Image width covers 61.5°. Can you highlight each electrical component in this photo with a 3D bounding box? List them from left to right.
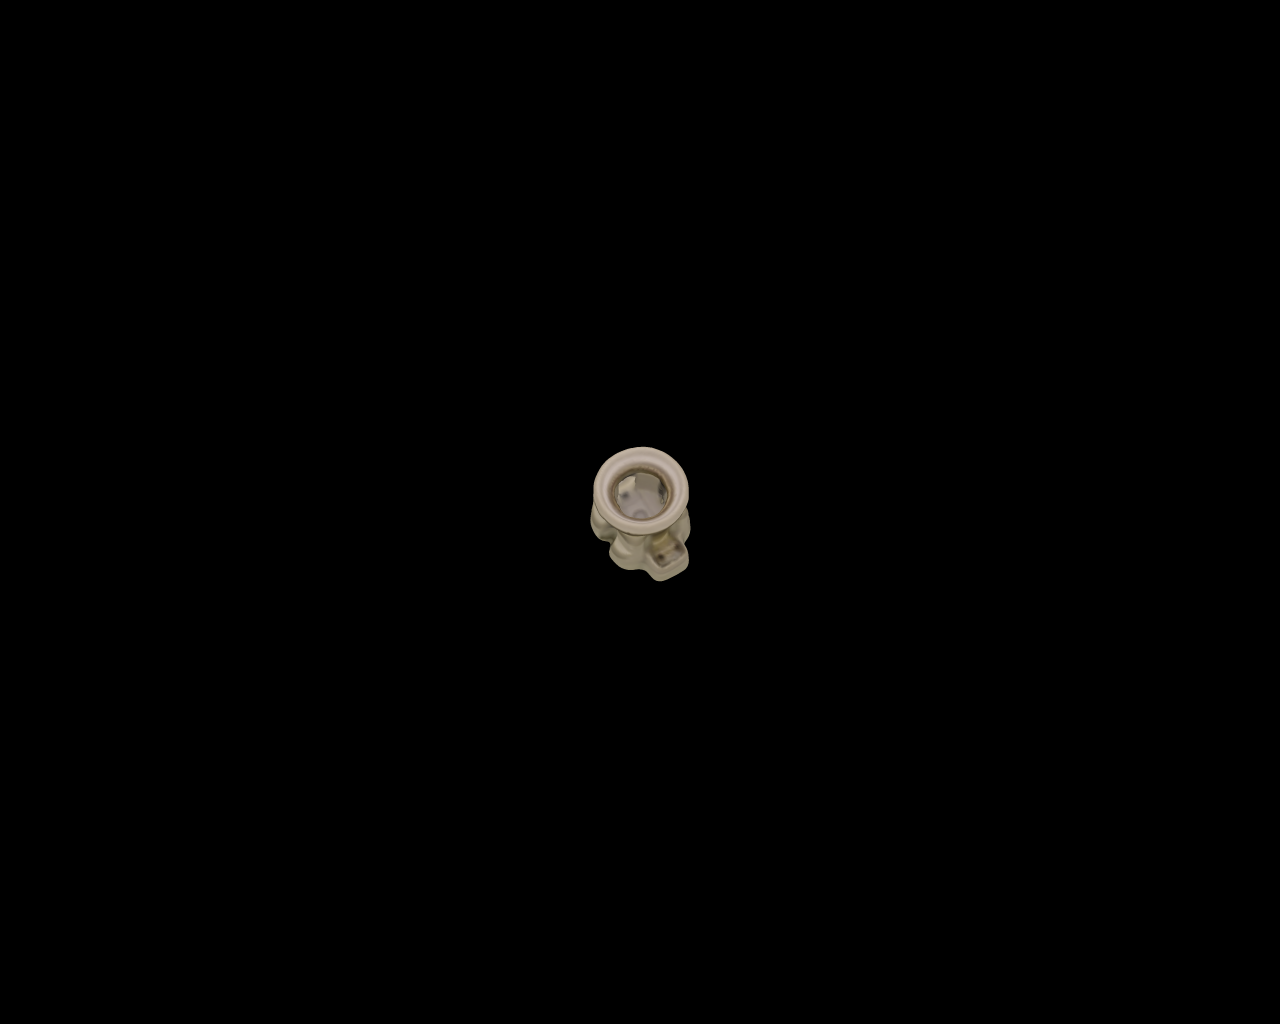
[{"bbox_3d":[0.001,-0.003,0.650,0.058,0.078,0.056,-29,-24,-14],"label":"electrical component"}]
